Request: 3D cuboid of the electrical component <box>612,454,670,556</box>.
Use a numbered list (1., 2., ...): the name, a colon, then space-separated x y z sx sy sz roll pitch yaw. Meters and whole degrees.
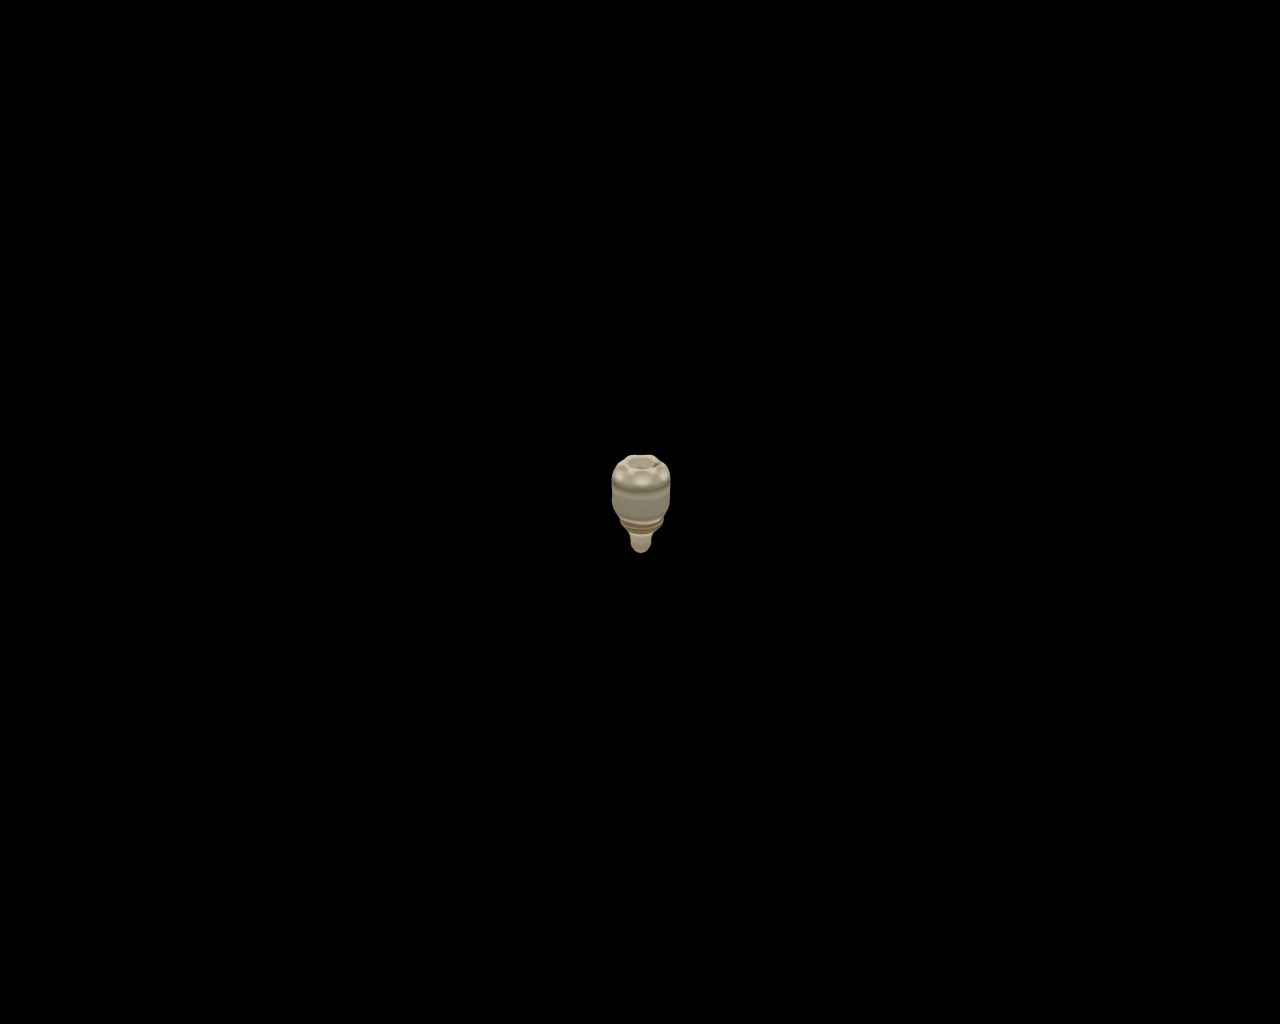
1. electrical component: 0.001 -0.003 0.650 0.035 0.061 0.035 0 26 0
